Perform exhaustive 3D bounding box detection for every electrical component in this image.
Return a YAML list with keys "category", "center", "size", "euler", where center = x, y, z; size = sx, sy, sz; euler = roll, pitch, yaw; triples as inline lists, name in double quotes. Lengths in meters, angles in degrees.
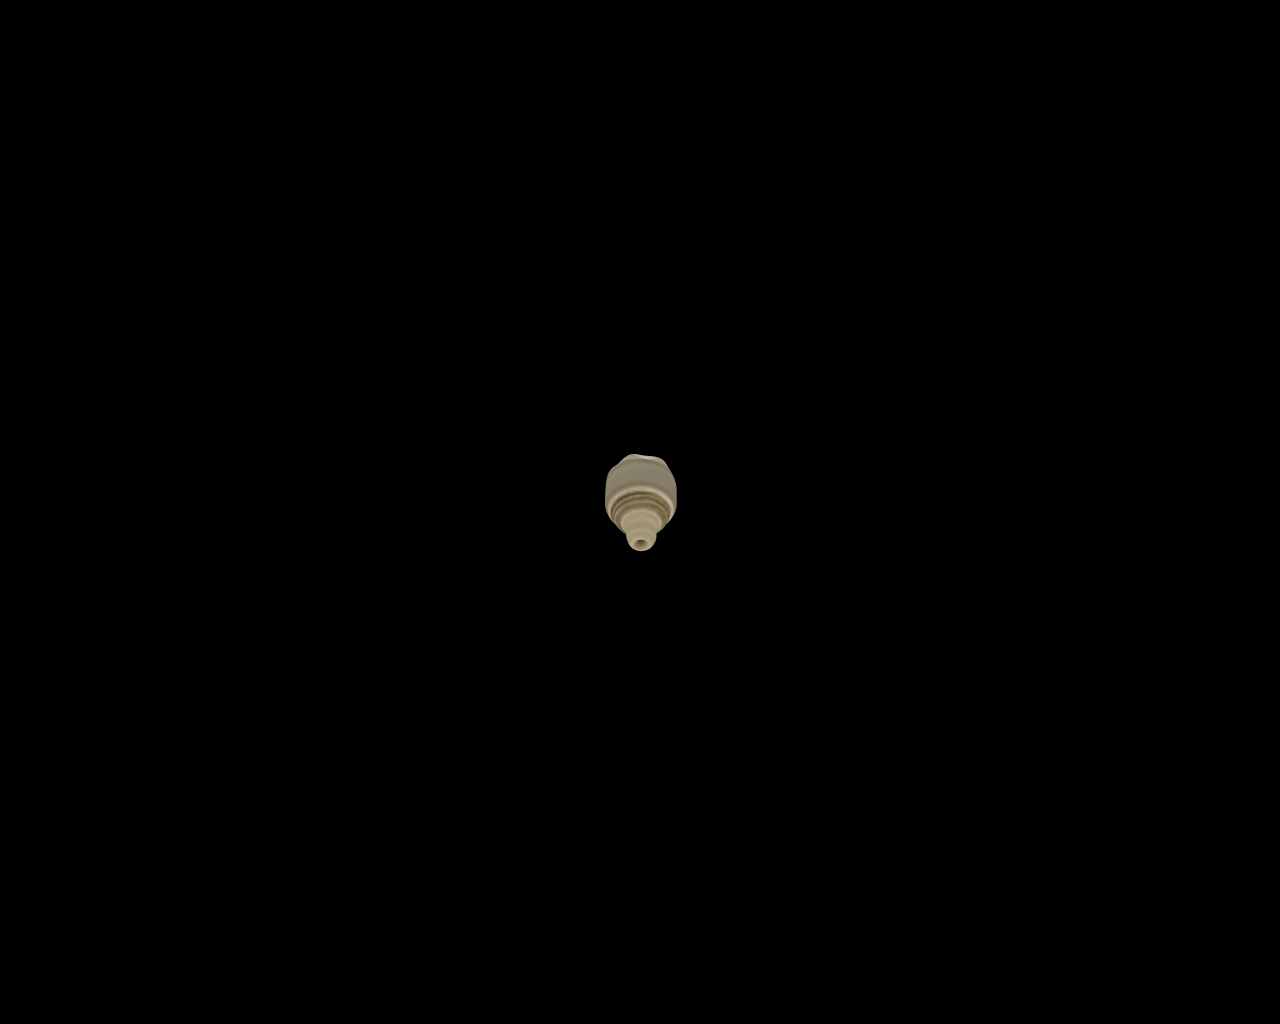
- category: "electrical component"
  center: [0.001, -0.003, 0.650]
  size: [0.043, 0.062, 0.043]
  euler: [0, -43, 0]
